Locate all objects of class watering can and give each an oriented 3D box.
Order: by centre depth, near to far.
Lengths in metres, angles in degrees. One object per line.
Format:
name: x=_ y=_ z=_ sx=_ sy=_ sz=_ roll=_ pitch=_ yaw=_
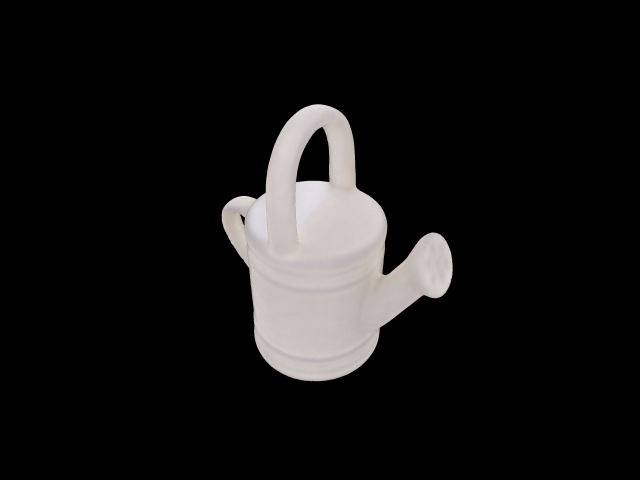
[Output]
watering can: x=0.005 y=0.000 z=0.402 sx=0.172 sy=0.194 sz=0.101 roll=6 pitch=39 yaw=8
